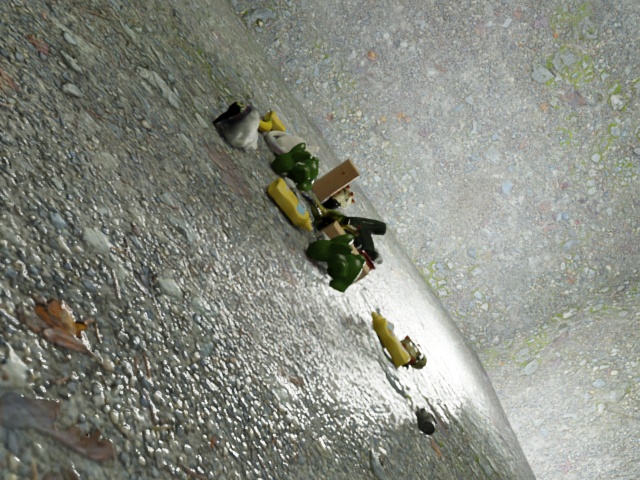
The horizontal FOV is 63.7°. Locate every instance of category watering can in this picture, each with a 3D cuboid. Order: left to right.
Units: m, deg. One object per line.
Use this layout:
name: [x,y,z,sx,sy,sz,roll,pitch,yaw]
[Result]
watering can: [-0.075,-0.348,2.101,0.347,0.102,0.228,5,48,-51]

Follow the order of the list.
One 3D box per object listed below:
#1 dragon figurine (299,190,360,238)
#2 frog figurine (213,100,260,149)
dragon figurine: [0.006,-0.098,1.938,0.403,0.122,0.246,49,-3,-36]
frog figurine: [-0.226,-0.329,1.563,0.156,0.122,0.140,57,41,-41]
